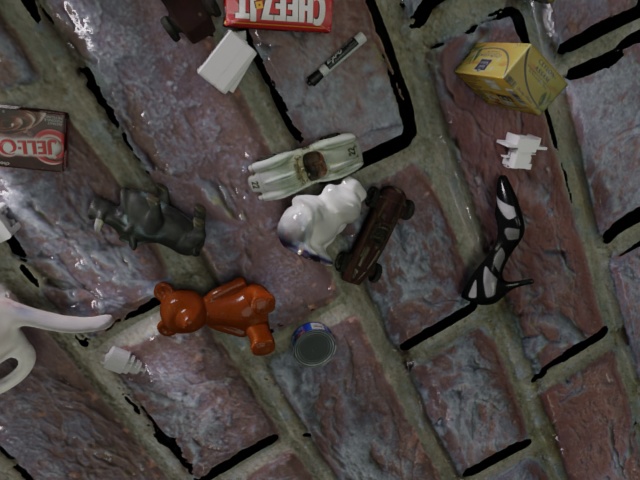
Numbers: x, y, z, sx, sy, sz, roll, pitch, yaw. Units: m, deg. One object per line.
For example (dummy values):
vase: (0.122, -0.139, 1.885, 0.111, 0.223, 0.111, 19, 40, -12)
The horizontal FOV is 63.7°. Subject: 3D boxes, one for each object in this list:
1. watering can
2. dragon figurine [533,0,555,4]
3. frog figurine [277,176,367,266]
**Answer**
watering can: (-0.532, 0.138, 0.821, 0.348, 0.105, 0.221, -27, 112, -2)
dragon figurine: (0.225, -0.543, 0.774, 0.409, 0.123, 0.242, 17, 96, -19)
frog figurine: (0.003, -0.045, 0.886, 0.136, 0.123, 0.160, 27, 85, -48)
